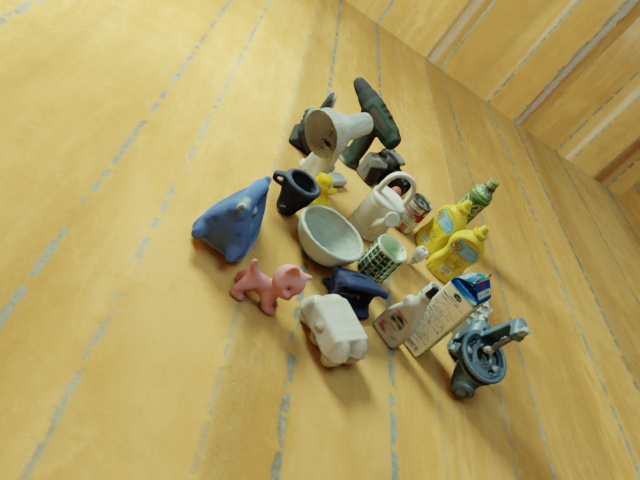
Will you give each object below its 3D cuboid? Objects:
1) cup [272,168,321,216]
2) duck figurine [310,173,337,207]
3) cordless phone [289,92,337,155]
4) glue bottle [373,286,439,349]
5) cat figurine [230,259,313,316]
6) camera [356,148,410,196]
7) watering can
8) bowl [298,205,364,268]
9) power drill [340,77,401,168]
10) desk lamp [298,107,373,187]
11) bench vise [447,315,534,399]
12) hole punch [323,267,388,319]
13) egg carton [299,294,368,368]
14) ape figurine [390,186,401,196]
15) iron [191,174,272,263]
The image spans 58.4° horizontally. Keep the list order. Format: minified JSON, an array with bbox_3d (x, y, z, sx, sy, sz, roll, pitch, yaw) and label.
[{"bbox_3d":[-0.070,-0.107,1.312,0.118,0.094,0.091,22,36,-26],"label":"cup"},{"bbox_3d":[-0.007,-0.130,1.413,0.105,0.086,0.077,32,33,-13],"label":"duck figurine"},{"bbox_3d":[0.003,-0.339,1.583,0.094,0.185,0.147,29,34,-17],"label":"cordless phone"},{"bbox_3d":[0.186,0.150,1.189,0.078,0.173,0.037,51,34,17],"label":"glue bottle"},{"bbox_3d":[-0.082,0.074,1.058,0.128,0.117,0.067,27,34,-19],"label":"cat figurine"},{"bbox_3d":[0.206,-0.201,1.703,0.144,0.100,0.136,-10,57,-51],"label":"camera"},{"bbox_3d":[0.168,-0.087,1.439,0.101,0.193,0.172,13,41,-36],"label":"watering can"},{"bbox_3d":[0.012,0.005,1.279,0.168,0.074,0.167,27,35,-20],"label":"bowl"},{"bbox_3d":[0.124,-0.326,1.670,0.229,0.208,0.076,51,34,16],"label":"power drill"},{"bbox_3d":[0.033,-0.243,1.471,0.204,0.213,0.117,-12,58,-51],"label":"desk lamp"},{"bbox_3d":[0.360,0.215,1.246,0.122,0.219,0.207,26,35,-21],"label":"bench vise"},{"bbox_3d":[0.076,0.099,1.215,0.109,0.091,0.101,19,38,-30],"label":"hole punch"},{"bbox_3d":[0.024,0.171,1.095,0.108,0.069,0.150,2,48,-44],"label":"egg carton"},{"bbox_3d":[0.189,-0.111,1.585,0.078,0.092,0.076,26,35,-21],"label":"ape figurine"},{"bbox_3d":[-0.147,-0.070,1.143,0.119,0.141,0.258,36,32,-6],"label":"iron"}]
